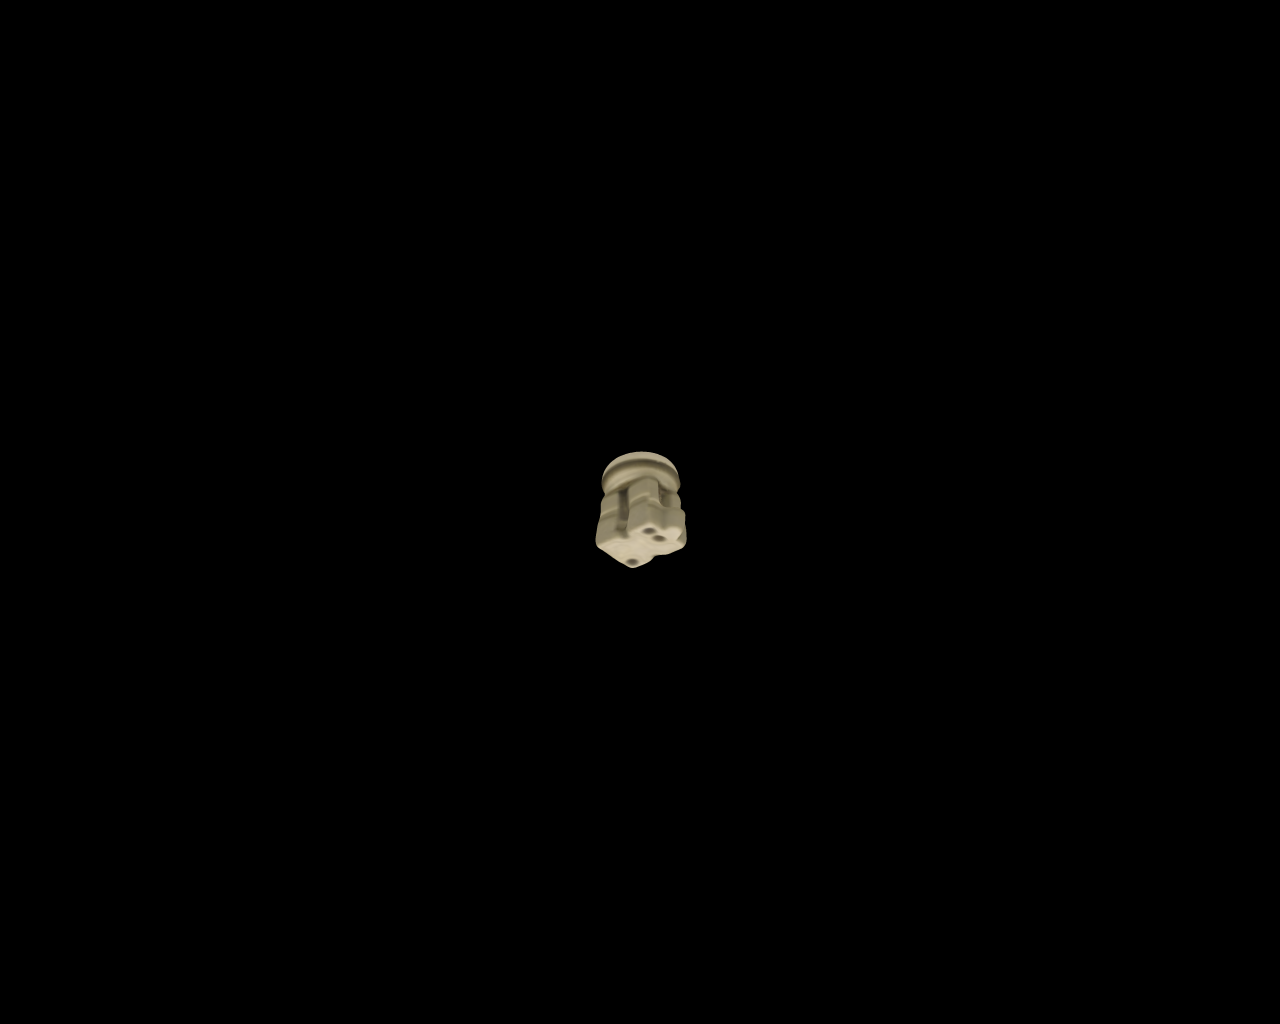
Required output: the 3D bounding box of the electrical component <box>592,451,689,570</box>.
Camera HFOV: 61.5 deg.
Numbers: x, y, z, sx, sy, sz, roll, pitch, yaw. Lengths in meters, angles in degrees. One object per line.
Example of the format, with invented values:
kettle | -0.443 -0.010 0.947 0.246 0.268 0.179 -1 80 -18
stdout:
electrical component | 0.001 -0.003 0.650 0.066 0.055 0.048 -24 -41 31
